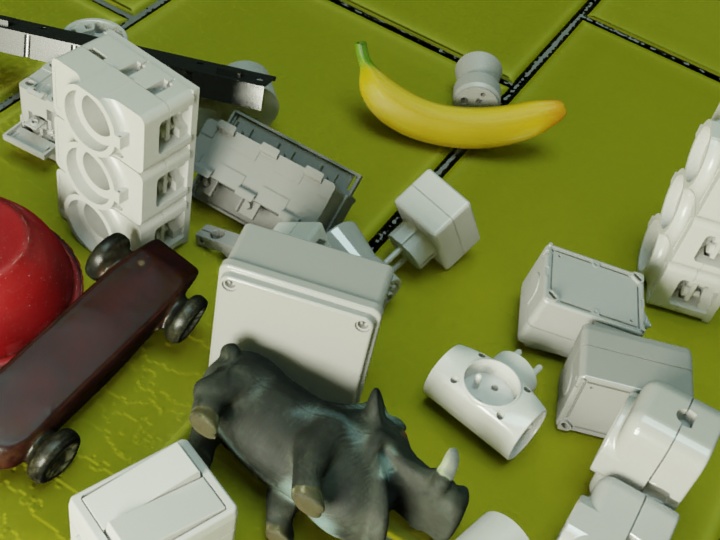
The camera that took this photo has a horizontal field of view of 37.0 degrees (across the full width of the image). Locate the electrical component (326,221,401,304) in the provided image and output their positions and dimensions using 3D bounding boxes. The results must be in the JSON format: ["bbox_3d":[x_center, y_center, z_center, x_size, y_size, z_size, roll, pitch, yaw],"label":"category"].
[{"bbox_3d":[0.000,0.000,0.820,0.044,0.044,0.065,-28,64,-32],"label":"electrical component"}]

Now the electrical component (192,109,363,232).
[{"bbox_3d":[-0.072,-0.070,0.845,0.121,0.063,0.078,29,88,15],"label":"electrical component"}]

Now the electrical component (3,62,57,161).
[{"bbox_3d":[-0.247,-0.130,0.872,0.042,0.063,0.081,25,48,13],"label":"electrical component"}]

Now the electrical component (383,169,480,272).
[{"bbox_3d":[0.048,-0.026,0.844,0.077,0.065,0.047,-43,64,-7],"label":"electrical component"}]

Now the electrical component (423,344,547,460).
[{"bbox_3d":[0.099,0.083,0.761,0.077,0.044,0.079,37,51,22],"label":"electrical component"}]

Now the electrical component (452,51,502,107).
[{"bbox_3d":[0.109,-0.169,0.998,0.045,0.045,0.055,11,47,-2],"label":"electrical component"}]

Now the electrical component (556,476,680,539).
[{"bbox_3d":[0.152,0.181,0.675,0.059,0.053,0.095,29,48,14],"label":"electrical component"}]

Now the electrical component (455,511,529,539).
[{"bbox_3d":[0.065,0.188,0.656,0.081,0.043,0.043,-32,61,-34],"label":"electrical component"}]

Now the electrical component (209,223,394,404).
[{"bbox_3d":[-0.041,0.036,0.731,0.109,0.108,0.056,17,44,4],"label":"electrical component"}]

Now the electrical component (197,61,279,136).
[{"bbox_3d":[-0.136,-0.133,0.906,0.138,0.052,0.073,-5,49,-17],"label":"electrical component"}]

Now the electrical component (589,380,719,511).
[{"bbox_3d":[0.192,0.121,0.710,0.059,0.095,0.053,28,48,14],"label":"electrical component"}]

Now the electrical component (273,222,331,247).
[{"bbox_3d":[-0.060,0.004,0.792,0.077,0.065,0.047,1,39,30],"label":"electrical component"}]

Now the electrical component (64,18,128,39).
[{"bbox_3d":[-0.231,-0.184,0.937,0.055,0.047,0.055,6,47,-7],"label":"electrical component"}]

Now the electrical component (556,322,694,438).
[{"bbox_3d":[0.195,0.083,0.769,0.096,0.061,0.061,14,46,1],"label":"electrical component"}]

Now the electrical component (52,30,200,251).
[{"bbox_3d":[-0.174,-0.081,0.782,0.089,0.150,0.062,35,49,20],"label":"electrical component"}]

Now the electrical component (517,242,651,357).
[{"bbox_3d":[0.172,0.033,0.817,0.096,0.061,0.061,19,46,-6],"label":"electrical component"}]

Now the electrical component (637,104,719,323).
[{"bbox_3d":[0.275,-0.045,0.845,0.062,0.150,0.089,17,46,2],"label":"electrical component"}]

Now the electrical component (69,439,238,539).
[{"bbox_3d":[-0.128,0.152,0.636,0.096,0.061,0.061,-25,57,-31],"label":"electrical component"}]
